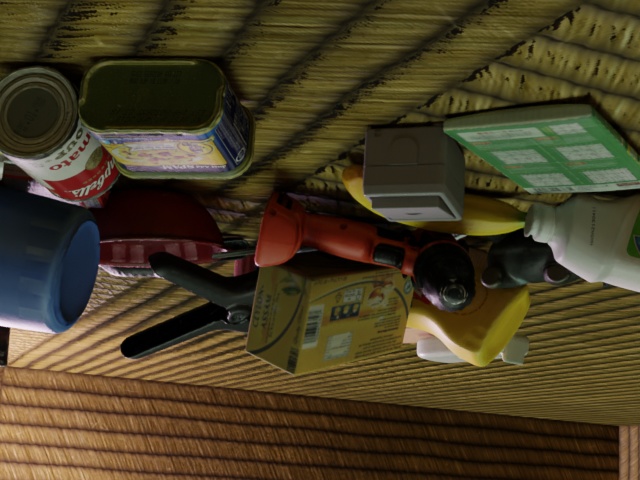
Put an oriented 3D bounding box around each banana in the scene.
[{"bbox_3d":[0.096,-0.034,0.912,0.197,0.037,0.070,9,156,-24],"label":"banana"}]

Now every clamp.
[{"bbox_3d":[-0.088,0.057,1.052,0.209,0.036,0.165,-6,146,-18],"label":"clamp"},{"bbox_3d":[-0.168,0.023,1.131,0.171,0.039,0.120,1,-164,9],"label":"clamp"}]

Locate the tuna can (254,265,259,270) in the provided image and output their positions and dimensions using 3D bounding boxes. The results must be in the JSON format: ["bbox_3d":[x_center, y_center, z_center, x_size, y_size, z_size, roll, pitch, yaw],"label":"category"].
[{"bbox_3d":[-0.026,0.038,1.141,0.086,0.086,0.034,3,169,5],"label":"tuna can"}]

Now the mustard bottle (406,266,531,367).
[{"bbox_3d":[0.113,0.050,1.102,0.192,0.096,0.058,26,159,33],"label":"mustard bottle"}]

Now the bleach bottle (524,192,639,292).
[{"bbox_3d":[0.298,0.000,0.901,0.250,0.102,0.068,11,152,-3],"label":"bleach bottle"}]

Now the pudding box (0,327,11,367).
[{"bbox_3d":[-0.389,0.087,1.141,0.113,0.090,0.039,5,177,-20],"label":"pudding box"}]

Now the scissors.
[{"bbox_3d":[-0.007,0.001,1.032,0.096,0.016,0.201,-16,174,33],"label":"scissors"}]

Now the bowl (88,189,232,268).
[{"bbox_3d":[-0.163,-0.012,1.011,0.162,0.055,0.162,-1,170,0],"label":"bowl"}]

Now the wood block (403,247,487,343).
[{"bbox_3d":[0.103,0.067,1.221,0.207,0.090,0.090,-7,163,41],"label":"wood block"}]

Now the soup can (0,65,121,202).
[{"bbox_3d":[-0.184,-0.073,0.745,0.068,0.068,0.102,2,167,7],"label":"soup can"}]

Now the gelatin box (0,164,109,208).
[{"bbox_3d":[-0.231,-0.054,0.924,0.089,0.030,0.073,5,166,-2],"label":"gelatin box"}]

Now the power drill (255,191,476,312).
[{"bbox_3d":[0.040,0.011,0.928,0.187,0.057,0.184,13,-170,-2],"label":"power drill"}]

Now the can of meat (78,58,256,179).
[{"bbox_3d":[-0.102,-0.081,0.715,0.102,0.057,0.084,1,165,9],"label":"can of meat"}]

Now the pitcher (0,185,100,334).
[{"bbox_3d":[-0.313,0.001,0.905,0.243,0.149,0.145,11,149,7],"label":"pitcher"}]

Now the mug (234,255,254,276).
[{"bbox_3d":[-0.056,0.057,1.235,0.093,0.081,0.117,9,166,-22],"label":"mug"}]

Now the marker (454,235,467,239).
[{"bbox_3d":[0.135,-0.011,1.032,0.020,0.020,0.121,8,166,-17],"label":"marker"}]
